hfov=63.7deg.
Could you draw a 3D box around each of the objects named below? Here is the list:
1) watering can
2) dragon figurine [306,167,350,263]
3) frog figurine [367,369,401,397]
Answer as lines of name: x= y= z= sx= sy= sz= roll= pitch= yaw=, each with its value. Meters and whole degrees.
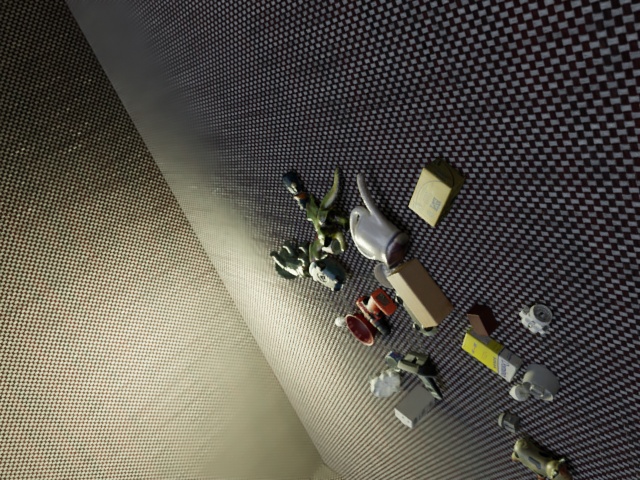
watering can: x=0.182 y=-0.042 z=1.647 sx=0.227 sy=0.105 sz=0.339 roll=37 pitch=149 yaw=29
dragon figurine: x=0.006 y=-0.094 z=1.873 sx=0.246 sy=0.123 sz=0.404 roll=33 pitch=125 yaw=52
frog figurine: x=0.296 y=0.622 z=2.234 sx=0.136 sy=0.125 sz=0.158 roll=29 pitch=153 yaw=-27
